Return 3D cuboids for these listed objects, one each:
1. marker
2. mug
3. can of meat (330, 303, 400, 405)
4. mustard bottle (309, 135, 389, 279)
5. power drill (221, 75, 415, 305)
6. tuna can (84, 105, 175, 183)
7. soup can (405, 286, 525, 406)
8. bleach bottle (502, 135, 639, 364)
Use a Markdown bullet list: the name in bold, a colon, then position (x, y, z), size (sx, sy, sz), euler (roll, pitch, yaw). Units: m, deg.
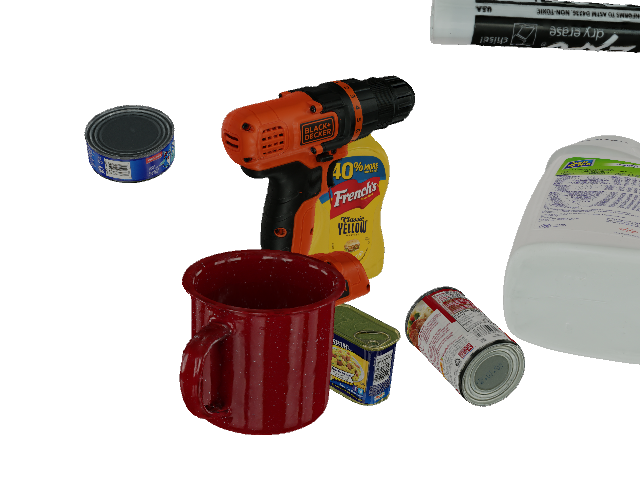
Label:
- **marker**: position (0.102, -0.081, 0.403), size (0.121, 0.020, 0.020), euler (3, 0, 2)
- **mug**: position (-0.040, 0.063, 0.609), size (0.093, 0.081, 0.117), euler (13, 23, 26)
- **can of meat**: position (0.039, 0.133, 1.239), size (0.102, 0.084, 0.057), euler (25, 32, 36)
- **mustard bottle**: position (0.024, -0.053, 1.096), size (0.096, 0.192, 0.058), euler (-5, 20, -25)
- **power drill**: position (0.003, -0.039, 0.886), size (0.184, 0.188, 0.057), euler (-17, 28, -33)
- **tuna can**: position (-0.184, -0.094, 1.039), size (0.086, 0.034, 0.086), euler (1, 42, -1)
- **soup can**: position (0.130, 0.094, 0.963), size (0.068, 0.068, 0.102), euler (0, 25, -26)
- **bleach bottle**: position (0.181, -0.014, 0.663), size (0.103, 0.068, 0.250), euler (7, 25, 17)
